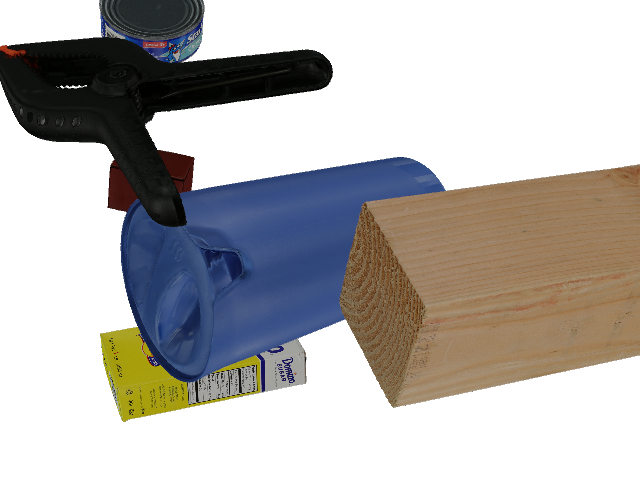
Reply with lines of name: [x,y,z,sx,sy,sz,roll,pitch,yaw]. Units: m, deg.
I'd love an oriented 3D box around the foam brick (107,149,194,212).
foam brick: [-0.174,-0.060,1.100,0.078,0.051,0.053,11,31,3]

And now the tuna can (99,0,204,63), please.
tuna can: [-0.140,-0.182,0.887,0.086,0.086,0.034,0,-41,-9]

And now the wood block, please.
wood block: [0.127,0.024,0.655,0.205,0.090,0.091,-8,45,-21]

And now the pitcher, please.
pitcher: [-0.024,0.012,0.814,0.242,0.145,0.149,-15,40,-33]

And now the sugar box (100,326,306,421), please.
sugar box: [-0.110,0.110,0.998,0.176,0.048,0.093,-12,33,-15]

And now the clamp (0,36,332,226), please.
clamp: [-0.108,-0.089,0.644,0.210,0.036,0.164,23,47,31]
